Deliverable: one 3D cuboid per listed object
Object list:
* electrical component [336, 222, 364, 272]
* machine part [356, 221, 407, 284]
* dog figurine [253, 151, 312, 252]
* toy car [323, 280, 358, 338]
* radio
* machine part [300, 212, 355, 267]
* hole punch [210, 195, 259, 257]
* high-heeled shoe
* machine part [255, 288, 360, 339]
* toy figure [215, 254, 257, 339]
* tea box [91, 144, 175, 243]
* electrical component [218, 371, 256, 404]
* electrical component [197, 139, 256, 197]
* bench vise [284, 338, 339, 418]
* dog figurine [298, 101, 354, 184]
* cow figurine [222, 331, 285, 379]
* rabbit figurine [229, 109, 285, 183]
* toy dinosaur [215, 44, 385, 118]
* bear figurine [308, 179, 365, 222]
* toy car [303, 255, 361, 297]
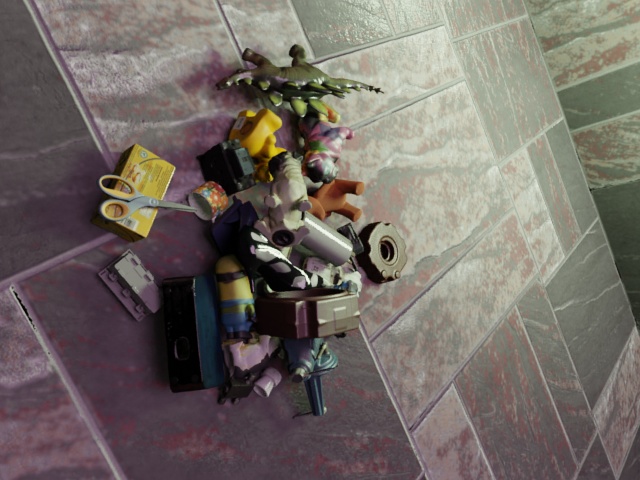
[{"bbox_3d":[0.088,0.020,1.419,0.119,0.048,0.074,64,1,17],"label":"electrical component"},{"bbox_3d":[0.180,0.034,1.543,0.179,0.056,0.179,12,71,-40],"label":"machine part"},{"bbox_3d":[-0.080,-0.090,1.215,0.121,0.172,0.191,16,36,-15],"label":"dog figurine"},{"bbox_3d":[0.033,0.167,1.342,0.103,0.161,0.109,12,48,1],"label":"toy car"},{"bbox_3d":[-0.251,0.183,1.069,0.131,0.073,0.229,35,46,-80],"label":"radio"},{"bbox_3d":[-0.003,-0.004,1.310,0.243,0.079,0.079,33,61,-33],"label":"machine part"},{"bbox_3d":[-0.166,-0.016,1.195,0.116,0.092,0.142,-55,143,-33],"label":"hole punch"},{"bbox_3d":[-0.084,0.041,1.171,0.248,0.086,0.145,0,84,-50],"label":"high-heeled shoe"},{"bbox_3d":[-0.029,0.157,1.192,0.201,0.202,0.087,-4,90,-46],"label":"machine part"},{"bbox_3d":[-0.178,0.120,1.141,0.082,0.089,0.180,-3,78,-8],"label":"toy figure"},{"bbox_3d":[-0.370,-0.092,1.070,0.098,0.068,0.169,34,59,-32],"label":"tea box"},{"bbox_3d":[-0.176,0.316,1.148,0.063,0.094,0.021,13,31,-40],"label":"electrical component"},{"bbox_3d":[-0.202,-0.157,1.190,0.058,0.134,0.114,-29,98,-42],"label":"electrical component"},{"bbox_3d":[-0.018,0.308,1.233,0.129,0.224,0.240,-9,106,0],"label":"bench vise"},{"bbox_3d":[-0.014,-0.238,1.362,0.191,0.108,0.219,46,45,-6],"label":"dog figurine"},{"bbox_3d":[-0.135,0.253,1.203,0.167,0.068,0.098,-10,91,-41],"label":"cow figurine"},{"bbox_3d":[-0.129,-0.208,1.284,0.173,0.122,0.162,40,58,-48],"label":"rabbit figurine"},{"bbox_3d":[-0.041,-0.391,1.345,0.471,0.105,0.199,-17,57,-35],"label":"toy dinosaur"},{"bbox_3d":[0.010,-0.086,1.370,0.196,0.132,0.120,-36,139,-48],"label":"bear figurine"},{"bbox_3d":[0.037,0.097,1.400,0.201,0.056,0.073,24,65,-36],"label":"toy car"}]
